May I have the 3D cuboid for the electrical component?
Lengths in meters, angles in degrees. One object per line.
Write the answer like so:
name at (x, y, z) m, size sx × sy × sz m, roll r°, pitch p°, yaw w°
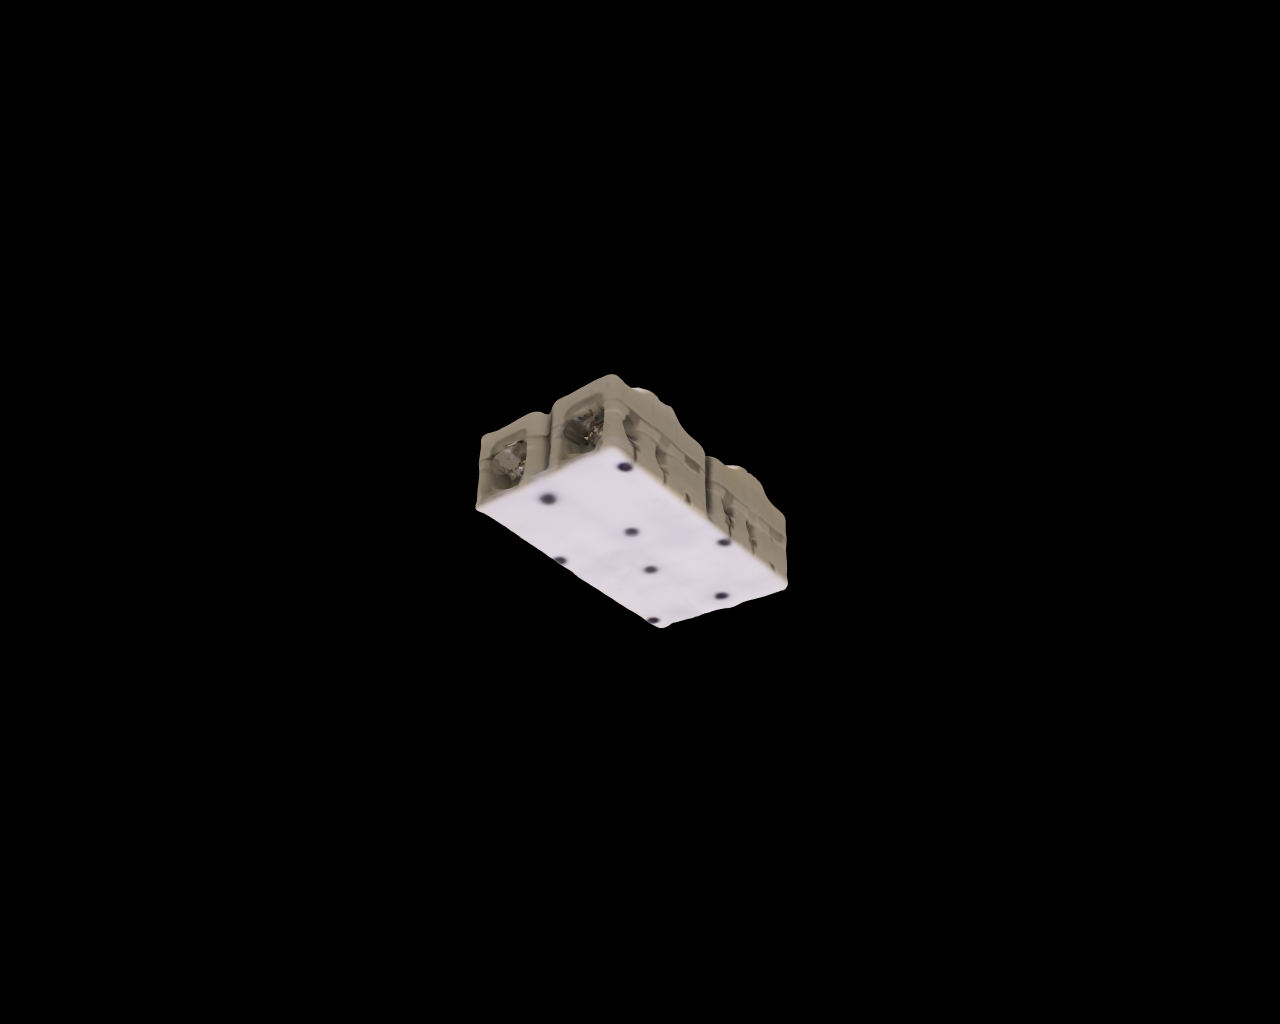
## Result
electrical component at (0.001, -0.003, 0.650) m, size 0.105 × 0.060 × 0.186 m, roll -22°, pitch -39°, yaw 30°
